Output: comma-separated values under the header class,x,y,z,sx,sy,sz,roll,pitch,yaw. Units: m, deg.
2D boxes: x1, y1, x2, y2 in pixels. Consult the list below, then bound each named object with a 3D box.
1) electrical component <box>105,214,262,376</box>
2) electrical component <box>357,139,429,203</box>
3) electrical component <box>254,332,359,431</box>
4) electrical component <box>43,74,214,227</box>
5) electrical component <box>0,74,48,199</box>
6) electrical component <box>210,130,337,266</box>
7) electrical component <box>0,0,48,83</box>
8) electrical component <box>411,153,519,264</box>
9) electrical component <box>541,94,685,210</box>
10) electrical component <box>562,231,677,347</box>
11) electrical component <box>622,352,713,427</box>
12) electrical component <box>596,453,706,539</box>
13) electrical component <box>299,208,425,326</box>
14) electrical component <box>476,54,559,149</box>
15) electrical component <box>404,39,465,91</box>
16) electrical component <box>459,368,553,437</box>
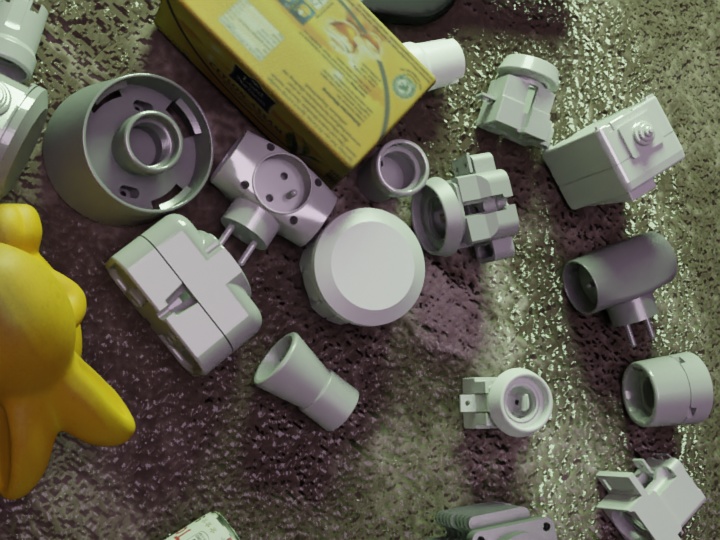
class,x,y,z,sx,sy,sz,roll,pitch,yaw
electrical component,-0.111,0.014,0.698,0.059,0.054,0.095,-40,98,-21
electrical component,0.022,-0.068,0.764,0.040,0.046,0.040,3,82,-21
electrical component,-0.033,0.078,0.727,0.065,0.044,0.044,40,71,-17
electrical component,-0.149,-0.079,0.703,0.099,0.064,0.099,3,84,-34
electrical component,-0.227,-0.083,0.653,0.051,0.080,0.080,26,75,-11
electrical component,-0.068,-0.041,0.727,0.077,0.044,0.079,36,72,-13
electrical component,-0.222,-0.149,0.685,0.040,0.040,0.046,19,71,-18
electrical component,0.073,-0.041,0.775,0.057,0.058,0.078,-12,88,-25
electrical component,0.194,-0.085,0.804,0.062,0.096,0.061,-30,94,-22
electrical component,0.205,0.019,0.824,0.077,0.043,0.079,-19,91,-22
electrical component,0.233,0.092,0.821,0.047,0.055,0.055,-5,85,-18
electrical component,0.222,0.176,0.812,0.064,0.042,0.081,-39,98,-22
electrical component,0.000,0.000,0.744,0.080,0.051,0.080,3,82,-21
electrical component,0.122,-0.129,0.811,0.066,0.048,0.055,20,84,-17
electrical component,0.049,-0.149,0.788,0.046,0.040,0.040,-19,90,-27
electrical component,0.106,0.095,0.770,0.066,0.055,0.048,2,83,-21
